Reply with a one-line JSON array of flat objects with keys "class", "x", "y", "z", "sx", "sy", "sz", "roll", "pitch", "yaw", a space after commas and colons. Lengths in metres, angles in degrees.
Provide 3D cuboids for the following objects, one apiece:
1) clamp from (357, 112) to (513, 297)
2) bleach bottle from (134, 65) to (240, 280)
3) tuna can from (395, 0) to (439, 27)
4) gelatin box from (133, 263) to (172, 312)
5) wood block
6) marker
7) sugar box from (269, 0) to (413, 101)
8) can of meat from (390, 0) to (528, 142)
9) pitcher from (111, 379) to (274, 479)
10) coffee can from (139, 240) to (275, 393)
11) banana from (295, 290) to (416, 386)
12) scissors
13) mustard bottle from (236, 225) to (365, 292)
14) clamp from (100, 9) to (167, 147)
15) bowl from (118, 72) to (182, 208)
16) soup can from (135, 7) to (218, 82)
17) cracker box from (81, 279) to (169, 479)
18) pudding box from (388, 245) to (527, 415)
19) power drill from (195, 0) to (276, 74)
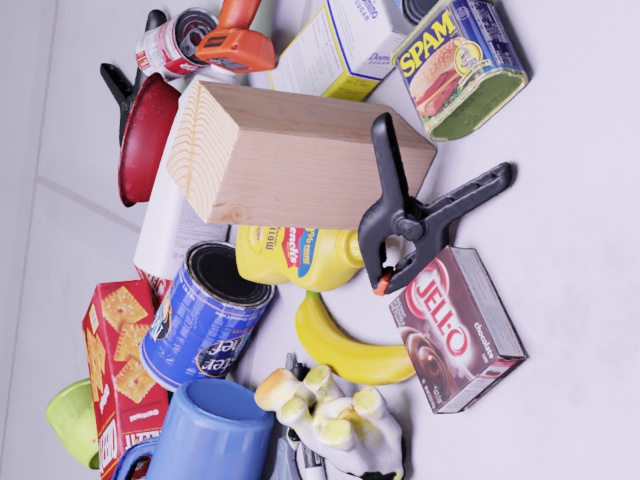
[{"class": "clamp", "x": 0.089, "y": -0.019, "z": 0.903, "sx": 0.120, "sy": 0.039, "sz": 0.172, "roll": 20, "pitch": 129, "yaw": 13}, {"class": "bleach bottle", "x": -0.129, "y": -0.080, "z": 1.185, "sx": 0.068, "sy": 0.102, "sz": 0.251, "roll": 23, "pitch": 100, "yaw": 42}, {"class": "tuna can", "x": 0.100, "y": -0.216, "z": 0.880, "sx": 0.086, "sy": 0.085, "sz": 0.034, "roll": -54, "pitch": 46, "yaw": 37}, {"class": "gelatin box", "x": -0.191, "y": 0.033, "z": 1.303, "sx": 0.073, "sy": 0.030, "sz": 0.089, "roll": -59, "pitch": 45, "yaw": 33}, {"class": "wood block", "x": -0.015, "y": -0.070, "z": 0.926, "sx": 0.090, "sy": 0.205, "sz": 0.091, "roll": 50, "pitch": 127, "yaw": 43}, {"class": "marker", "x": -0.013, "y": 0.182, "z": 1.065, "sx": 0.020, "sy": 0.020, "sz": 0.121, "roll": -29, "pitch": 65, "yaw": 49}, {"class": "sugar box", "x": 0.020, "y": -0.177, "z": 1.019, "sx": 0.177, "sy": 0.048, "sz": 0.093, "roll": -39, "pitch": 55, "yaw": 41}, {"class": "can of meat", "x": 0.115, "y": -0.142, "z": 0.882, "sx": 0.102, "sy": 0.057, "sz": 0.084, "roll": -43, "pitch": 58, "yaw": 44}, {"class": "pitcher", "x": -0.138, "y": 0.269, "z": 1.128, "sx": 0.145, "sy": 0.149, "sz": 0.243, "roll": -125, "pitch": 49, "yaw": -65}, {"class": "coffee can", "x": -0.123, "y": 0.085, "z": 1.149, "sx": 0.140, "sy": 0.102, "sz": 0.103, "roll": -59, "pitch": 45, "yaw": 32}, {"class": "banana", "x": 0.027, "y": 0.097, "z": 1.001, "sx": 0.198, "sy": 0.037, "sz": 0.070, "roll": 31, "pitch": 113, "yaw": 50}, {"class": "scissors", "x": -0.025, "y": 0.225, "z": 1.081, "sx": 0.096, "sy": 0.016, "sz": 0.202, "roll": 26, "pitch": 109, "yaw": 51}, {"class": "mustard bottle", "x": -0.007, "y": 0.001, "z": 1.034, "sx": 0.192, "sy": 0.058, "sz": 0.096, "roll": 6, "pitch": 81, "yaw": 53}, {"class": "clamp", "x": -0.227, "y": -0.177, "z": 1.356, "sx": 0.165, "sy": 0.036, "sz": 0.210, "roll": -39, "pitch": 57, "yaw": 47}, {"class": "bowl", "x": -0.181, "y": -0.110, "z": 1.239, "sx": 0.162, "sy": 0.055, "sz": 0.162, "roll": 15, "pitch": -91, "yaw": -85}, {"class": "soup can", "x": -0.165, "y": -0.227, "z": 1.251, "sx": 0.102, "sy": 0.068, "sz": 0.068, "roll": -8, "pitch": 82, "yaw": 54}, {"class": "cracker box", "x": -0.237, "y": 0.174, "z": 1.290, "sx": 0.164, "sy": 0.072, "sz": 0.214, "roll": 131, "pitch": 132, "yaw": -62}, {"class": "pudding box", "x": 0.112, "y": 0.075, "z": 0.887, "sx": 0.090, "sy": 0.039, "sz": 0.113, "roll": -51, "pitch": 50, "yaw": 39}, {"class": "power drill", "x": -0.055, "y": -0.266, "z": 1.085, "sx": 0.185, "sy": 0.057, "sz": 0.187, "roll": 8, "pitch": 80, "yaw": 61}]
